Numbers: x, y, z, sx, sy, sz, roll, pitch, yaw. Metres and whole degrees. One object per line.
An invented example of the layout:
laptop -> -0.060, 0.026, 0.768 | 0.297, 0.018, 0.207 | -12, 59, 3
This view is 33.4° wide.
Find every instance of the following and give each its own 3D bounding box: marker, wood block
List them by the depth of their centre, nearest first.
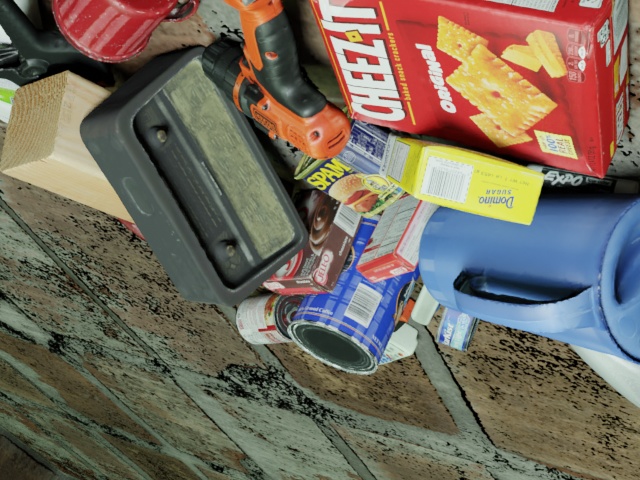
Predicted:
marker -> 0.206, -0.051, 0.899 | 0.121, 0.020, 0.020 | 14, 152, 28
wood block -> -0.203, -0.082, 1.071 | 0.091, 0.090, 0.205 | -9, 157, 40

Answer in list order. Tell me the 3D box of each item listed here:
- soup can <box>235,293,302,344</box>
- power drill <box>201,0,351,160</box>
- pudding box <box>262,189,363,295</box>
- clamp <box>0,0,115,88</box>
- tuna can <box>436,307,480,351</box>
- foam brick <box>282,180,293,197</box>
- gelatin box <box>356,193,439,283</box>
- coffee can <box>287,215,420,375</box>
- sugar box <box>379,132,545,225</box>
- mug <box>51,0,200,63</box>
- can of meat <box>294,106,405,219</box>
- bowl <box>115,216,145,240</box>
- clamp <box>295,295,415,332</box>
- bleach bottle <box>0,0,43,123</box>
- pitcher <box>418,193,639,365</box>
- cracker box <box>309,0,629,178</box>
soup can -> -0.059, 0.102, 1.403 | 0.068, 0.068, 0.102 | 39, 153, -24
power drill -> -0.058, -0.167, 0.866 | 0.185, 0.057, 0.187 | 37, 161, 37
pudding box -> -0.007, 0.001, 1.103 | 0.039, 0.113, 0.090 | 39, 154, -31
clamp -> -0.274, -0.179, 1.008 | 0.209, 0.036, 0.165 | 2, 158, -44
tuna can -> 0.151, 0.072, 1.111 | 0.034, 0.086, 0.086 | 20, 154, 12
foam brick -> -0.075, -0.044, 1.158 | 0.078, 0.051, 0.053 | 25, 155, 7
gelatin box -> 0.079, -0.005, 1.031 | 0.030, 0.089, 0.073 | 36, 154, -17
coffee can -> 0.041, 0.056, 1.126 | 0.103, 0.140, 0.103 | 22, 155, 11
sugar box -> 0.107, -0.052, 0.852 | 0.093, 0.048, 0.176 | 14, -175, -6
mug -> -0.157, -0.206, 0.900 | 0.117, 0.093, 0.082 | 6, 162, -31
can of meat -> 0.036, -0.070, 0.992 | 0.084, 0.057, 0.102 | 30, 156, -13
bowl -> -0.173, -0.041, 1.258 | 0.162, 0.055, 0.162 | 23, 155, 11
clamp -> 0.037, 0.078, 1.296 | 0.120, 0.039, 0.172 | 35, 151, -29
bleach bottle -> -0.338, -0.189, 1.129 | 0.102, 0.068, 0.251 | 18, 157, -1
pitcher -> 0.185, 0.024, 0.890 | 0.149, 0.145, 0.243 | 31, 168, -31
cracker box -> 0.109, -0.137, 0.768 | 0.214, 0.072, 0.164 | 16, 154, 25
